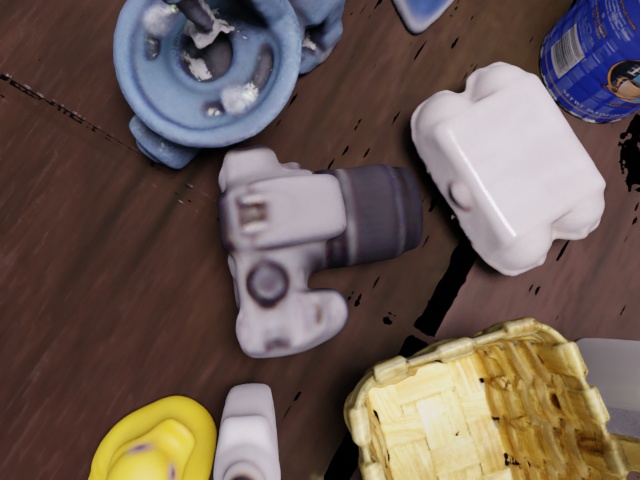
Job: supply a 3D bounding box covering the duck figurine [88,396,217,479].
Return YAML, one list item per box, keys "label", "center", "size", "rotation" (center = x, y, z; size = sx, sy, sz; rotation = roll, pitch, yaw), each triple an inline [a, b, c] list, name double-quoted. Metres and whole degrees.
- label: "duck figurine"
  center: [-0.113, 0.153, 0.366]
  size: [0.077, 0.086, 0.105]
  rotation: [39, 80, 1]

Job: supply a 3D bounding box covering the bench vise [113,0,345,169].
- label: "bench vise"
  center: [-0.053, -0.154, 0.351]
  size: [0.121, 0.219, 0.207]
  rotation: [28, 80, -1]

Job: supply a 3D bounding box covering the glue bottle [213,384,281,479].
- label: "glue bottle"
  center: [-0.042, 0.129, 0.333]
  size: [0.037, 0.173, 0.078]
  rotation: [-4, 82, -6]

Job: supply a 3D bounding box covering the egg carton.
- label: "egg carton"
  center: [0.139, -0.054, 0.432]
  size: [0.107, 0.069, 0.150]
  rotation: [-31, 86, -9]

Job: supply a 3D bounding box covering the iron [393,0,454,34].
- label: "iron"
  center: [0.108, -0.306, 0.430]
  size: [0.118, 0.141, 0.258]
  rotation: [10, 81, -4]

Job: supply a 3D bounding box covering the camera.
- label: "camera"
  center: [0.004, 0.001, 0.394]
  size: [0.137, 0.100, 0.143]
  rotation: [-9, 82, -7]
